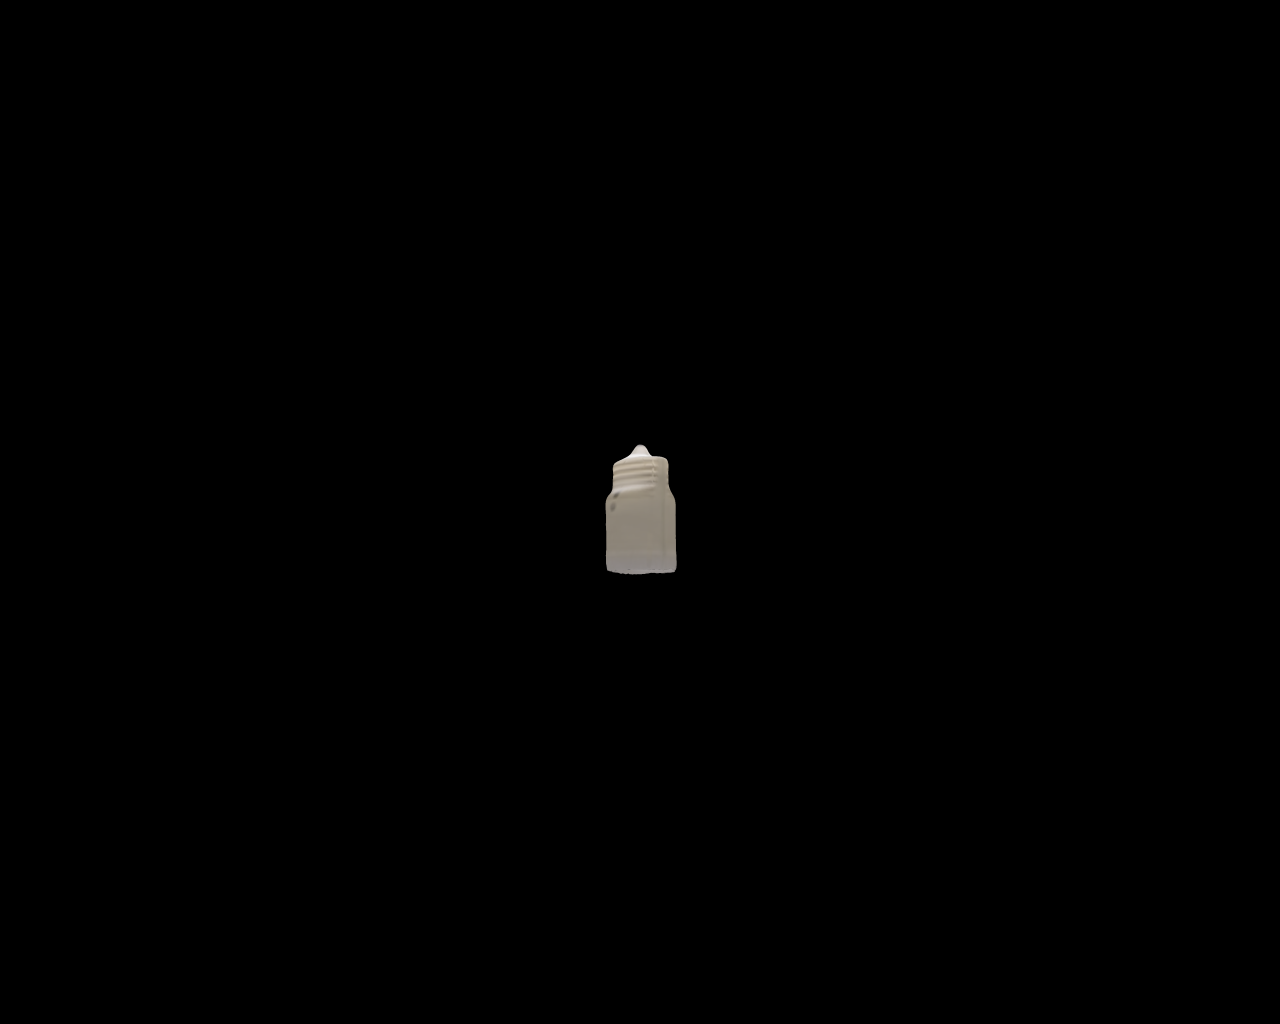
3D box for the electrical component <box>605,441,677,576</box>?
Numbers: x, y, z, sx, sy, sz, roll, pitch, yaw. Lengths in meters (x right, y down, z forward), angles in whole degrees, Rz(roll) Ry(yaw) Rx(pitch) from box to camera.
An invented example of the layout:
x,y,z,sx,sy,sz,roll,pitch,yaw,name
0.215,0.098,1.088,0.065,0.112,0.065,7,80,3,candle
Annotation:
x,y,z,sx,sy,sz,roll,pitch,yaw,name
0.001,-0.003,0.650,0.043,0.081,0.043,0,-6,0,electrical component
